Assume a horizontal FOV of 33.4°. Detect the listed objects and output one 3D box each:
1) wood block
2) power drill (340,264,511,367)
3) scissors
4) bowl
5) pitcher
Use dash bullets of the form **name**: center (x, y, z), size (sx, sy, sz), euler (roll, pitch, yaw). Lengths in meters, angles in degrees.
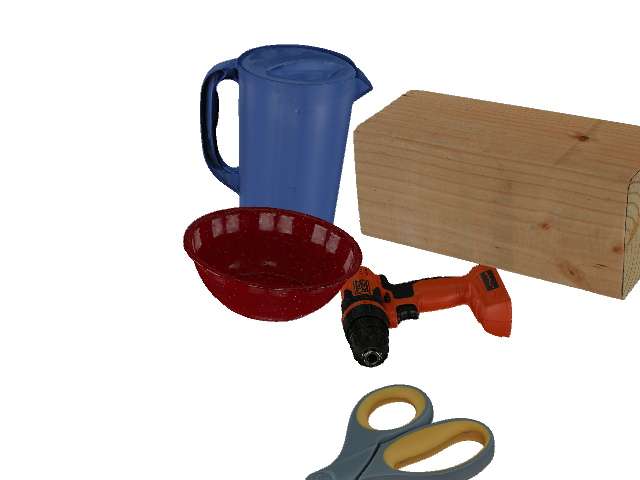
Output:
- **wood block**: center (0.135, -0.040, 0.764), size (0.206, 0.090, 0.090), euler (15, 35, 33)
- **power drill**: center (0.116, 0.079, 1.204), size (0.187, 0.057, 0.184), euler (-3, 27, -2)
- **scissors**: center (0.002, 0.128, 0.614), size (0.201, 0.016, 0.096), euler (-11, 30, -16)
- **bowl**: center (-0.045, 0.027, 0.963), size (0.162, 0.055, 0.162), euler (6, 26, -3)
- **pitcher**: center (-0.044, -0.094, 1.215), size (0.144, 0.243, 0.149), euler (-20, 37, -40)
